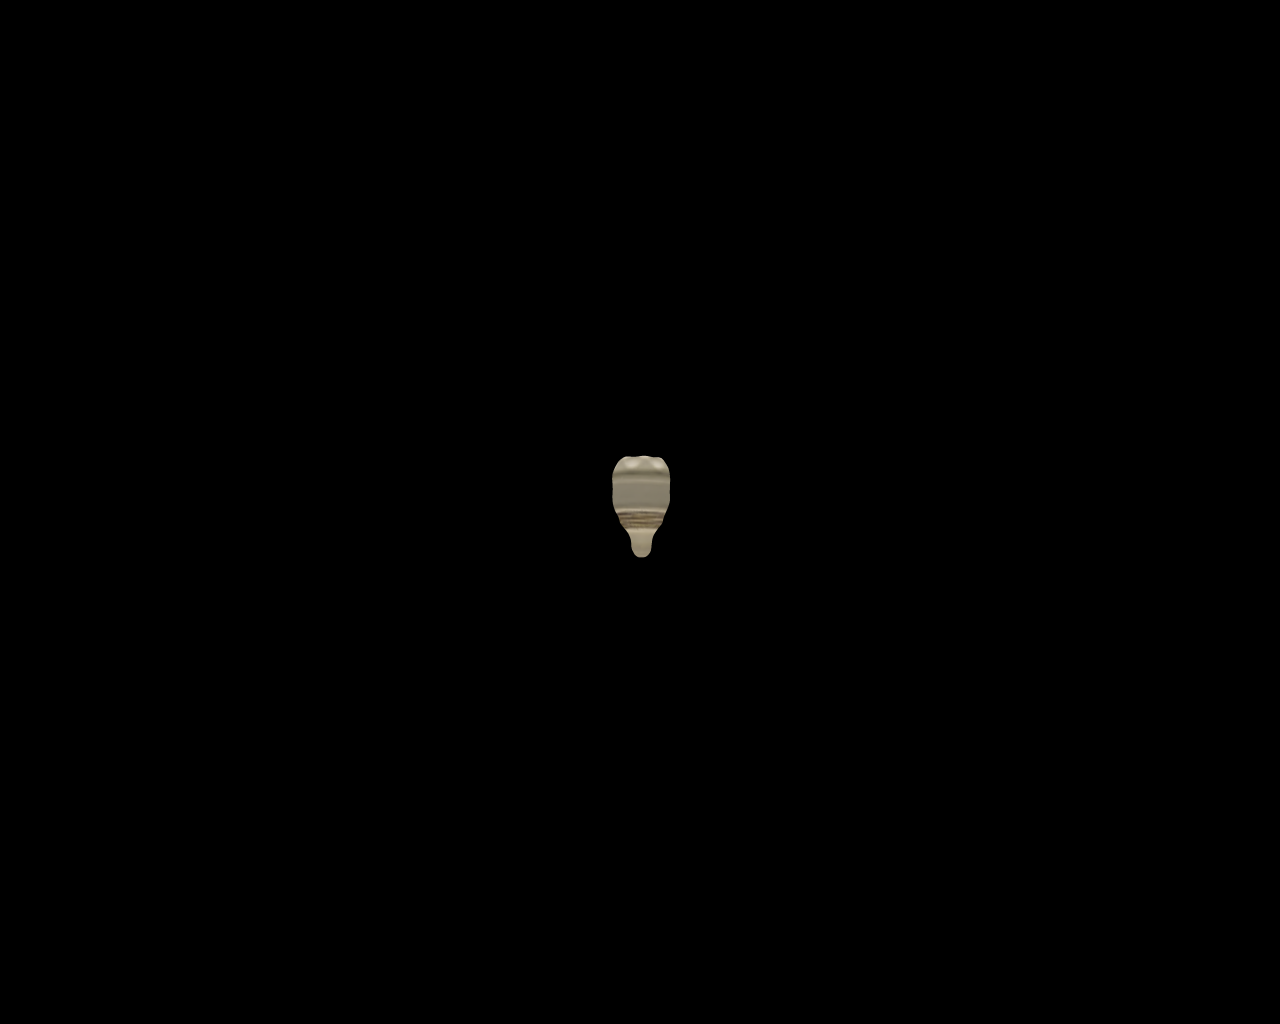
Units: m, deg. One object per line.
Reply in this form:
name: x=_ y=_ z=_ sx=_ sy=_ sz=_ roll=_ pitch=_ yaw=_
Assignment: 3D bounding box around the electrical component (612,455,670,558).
electrical component: x=0.001 y=-0.003 z=0.650 sx=0.035 sy=0.061 sz=0.035 roll=0 pitch=-3 yaw=0
